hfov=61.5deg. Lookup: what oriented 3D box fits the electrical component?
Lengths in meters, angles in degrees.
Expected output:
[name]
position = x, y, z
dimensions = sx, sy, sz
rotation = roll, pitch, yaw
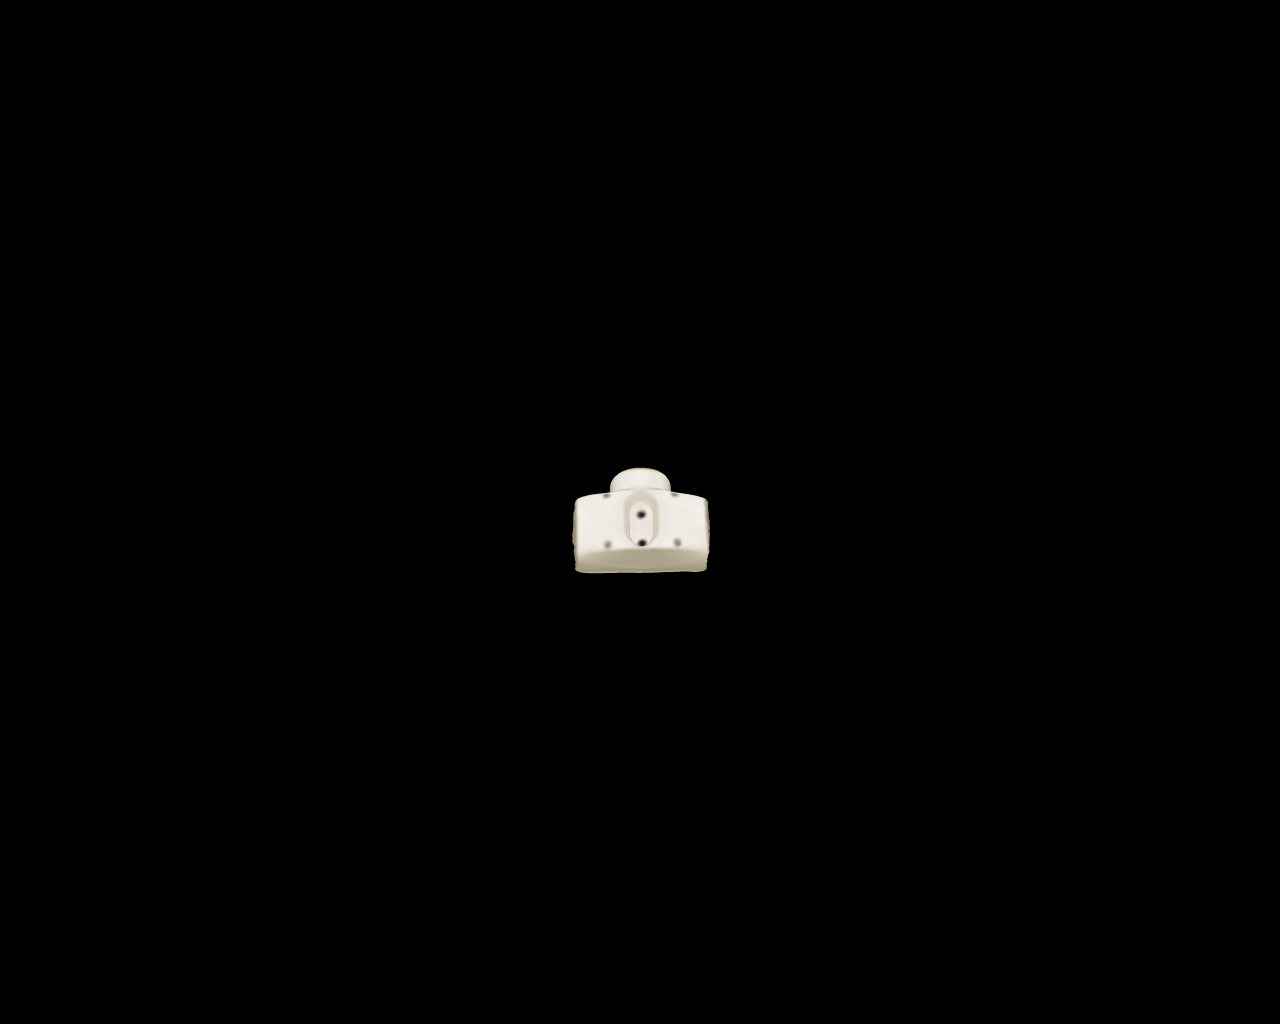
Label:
[electrical component]
position = 0.001, -0.003, 0.650
dimensions = 0.077, 0.079, 0.043
rotation = 0, -28, 0
